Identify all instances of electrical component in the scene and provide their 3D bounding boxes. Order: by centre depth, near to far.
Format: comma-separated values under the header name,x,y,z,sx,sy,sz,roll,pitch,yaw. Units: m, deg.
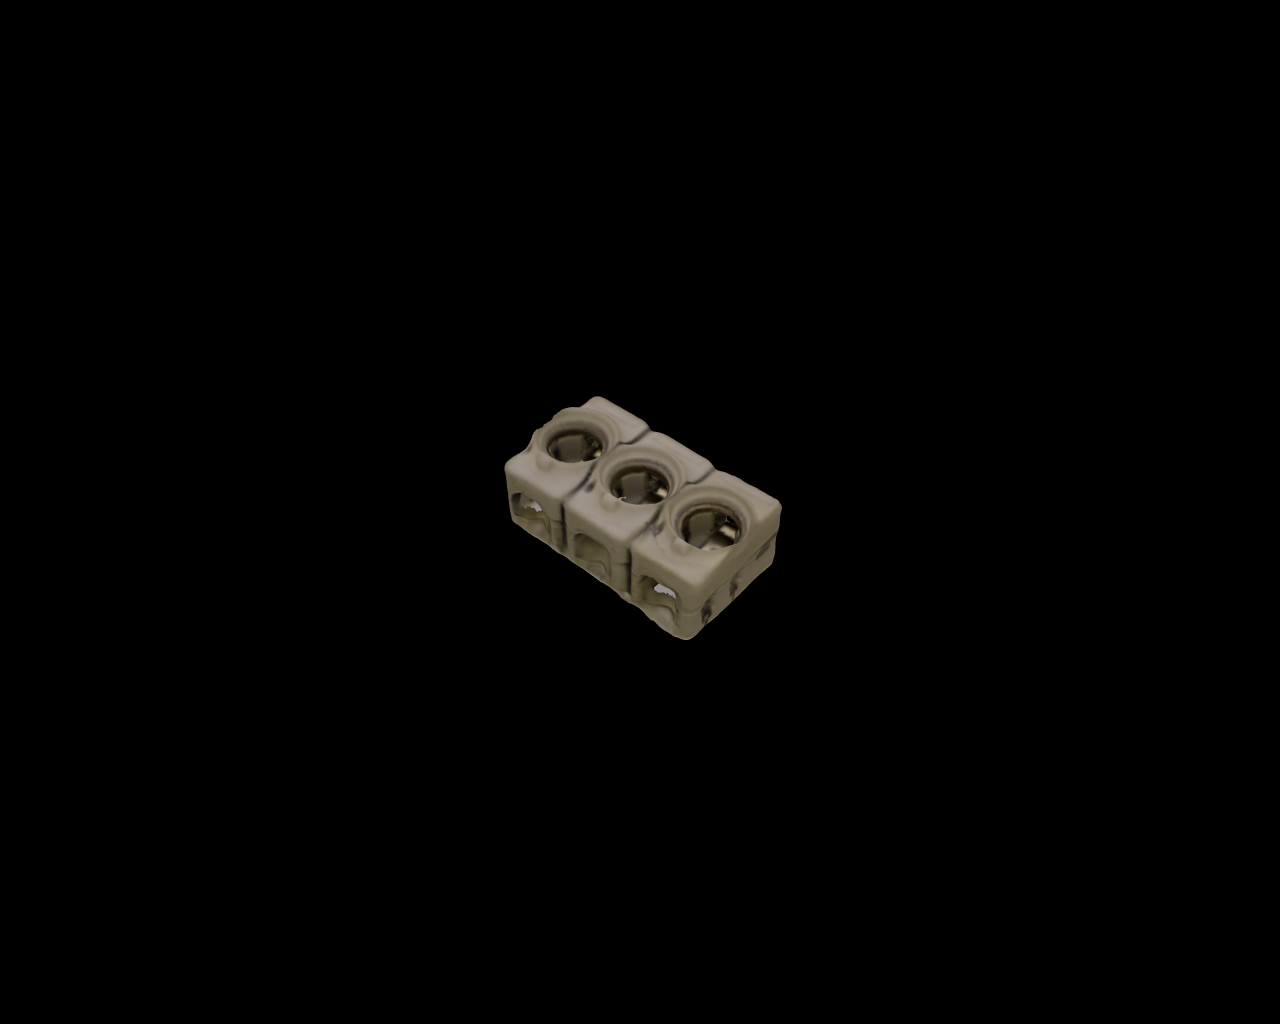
name,x,y,z,sx,sy,sz,roll,pitch,yaw
electrical component,0.001,-0.003,0.650,0.150,0.061,0.090,32,54,27
